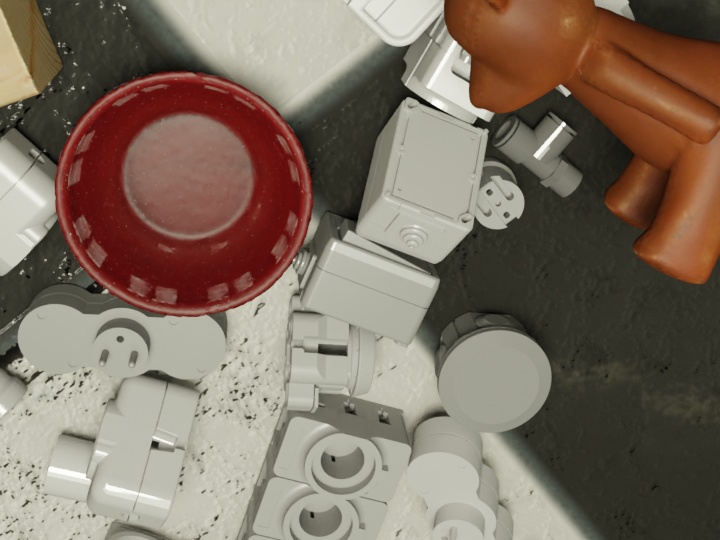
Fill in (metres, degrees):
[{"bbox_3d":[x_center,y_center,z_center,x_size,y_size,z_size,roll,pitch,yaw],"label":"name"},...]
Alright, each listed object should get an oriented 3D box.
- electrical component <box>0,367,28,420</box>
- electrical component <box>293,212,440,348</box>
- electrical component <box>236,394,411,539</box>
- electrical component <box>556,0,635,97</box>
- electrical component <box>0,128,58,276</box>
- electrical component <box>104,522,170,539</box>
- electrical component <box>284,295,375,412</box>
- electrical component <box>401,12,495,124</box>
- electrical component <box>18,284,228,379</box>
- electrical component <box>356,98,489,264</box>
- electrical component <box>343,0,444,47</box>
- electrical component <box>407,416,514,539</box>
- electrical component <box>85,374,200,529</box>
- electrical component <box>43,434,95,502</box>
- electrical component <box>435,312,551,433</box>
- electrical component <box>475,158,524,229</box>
[{"bbox_3d":[-0.262,0.082,0.749,0.040,0.040,0.046,-42,103,11],"label":"electrical component"},{"bbox_3d":[0.000,0.000,0.729,0.096,0.061,0.061,21,108,-13],"label":"electrical component"},{"bbox_3d":[-0.030,0.170,0.792,0.089,0.061,0.150,16,109,-11],"label":"electrical component"},{"bbox_3d":[0.098,-0.190,0.650,0.062,0.089,0.150,-37,110,9],"label":"electrical component"},{"bbox_3d":[-0.236,-0.036,0.697,0.095,0.053,0.059,-42,109,11],"label":"electrical component"},{"bbox_3d":[-0.126,0.251,0.799,0.150,0.089,0.061,21,108,-13],"label":"electrical component"},{"bbox_3d":[-0.022,0.059,0.749,0.057,0.058,0.078,4,72,-9],"label":"electrical component"},{"bbox_3d":[0.062,-0.129,0.670,0.050,0.089,0.055,27,106,-14],"label":"electrical component"},{"bbox_3d":[-0.160,0.049,0.726,0.138,0.073,0.052,3,111,-6],"label":"electrical component"},{"bbox_3d":[0.037,-0.049,0.694,0.062,0.096,0.061,20,149,-12],"label":"electrical component"},{"bbox_3d":[0.006,-0.187,0.658,0.095,0.059,0.053,41,102,-18],"label":"electrical component"},{"bbox_3d":[0.074,0.181,0.786,0.052,0.073,0.138,-11,122,19],"label":"electrical component"},{"bbox_3d":[-0.153,0.123,0.744,0.059,0.095,0.053,17,148,-12],"label":"electrical component"},{"bbox_3d":[-0.183,0.149,0.779,0.081,0.043,0.043,15,109,-11],"label":"electrical component"},{"bbox_3d":[0.093,0.071,0.771,0.080,0.051,0.080,-2,111,-5],"label":"electrical component"},{"bbox_3d":[0.089,-0.051,0.726,0.040,0.046,0.040,-2,111,-5],"label":"electrical component"}]
